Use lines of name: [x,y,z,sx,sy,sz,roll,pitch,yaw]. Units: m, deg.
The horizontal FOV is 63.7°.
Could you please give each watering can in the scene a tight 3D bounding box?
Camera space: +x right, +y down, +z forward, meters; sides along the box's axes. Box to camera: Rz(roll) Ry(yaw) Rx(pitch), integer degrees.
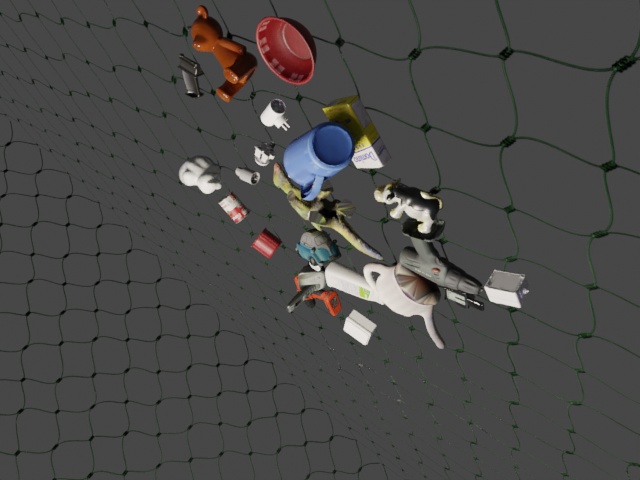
watering can: [0.278,0.177,1.503,0.348,0.106,0.220,42,152,2]

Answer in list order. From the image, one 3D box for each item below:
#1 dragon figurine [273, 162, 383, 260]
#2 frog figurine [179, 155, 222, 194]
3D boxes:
dragon figurine: [0.005,-0.077,1.537,0.409,0.123,0.242,46,170,-4]
frog figurine: [-0.410,-0.225,1.783,0.161,0.138,0.121,34,129,57]
